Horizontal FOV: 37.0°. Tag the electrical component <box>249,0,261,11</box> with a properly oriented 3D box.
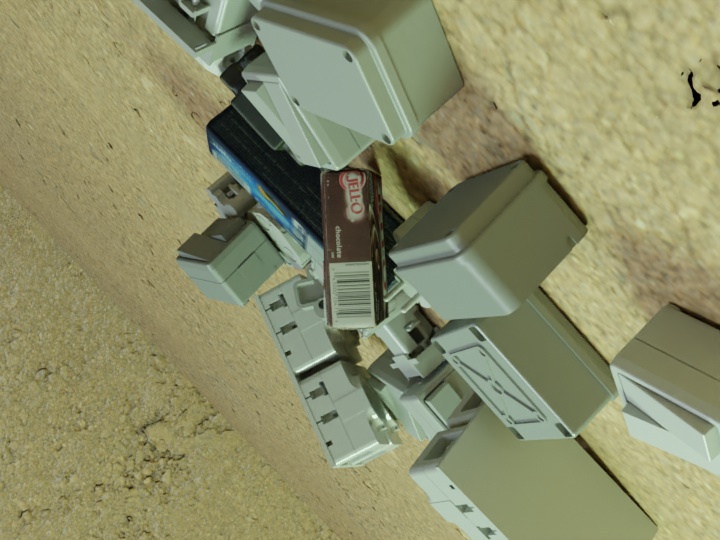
[{"bbox_3d":[-0.049,-0.174,0.690,0.061,0.035,0.035,46,164,-3],"label":"electrical component"}]

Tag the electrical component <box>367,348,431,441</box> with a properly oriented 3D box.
[{"bbox_3d":[0.057,0.123,1.054,0.062,0.061,0.096,28,154,50],"label":"electrical component"}]

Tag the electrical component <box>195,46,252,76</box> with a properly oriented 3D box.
[{"bbox_3d":[-0.117,-0.182,0.827,0.062,0.043,0.043,43,163,21],"label":"electrical component"}]

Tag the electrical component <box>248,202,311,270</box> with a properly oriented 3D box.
[{"bbox_3d":[-0.060,-0.043,0.989,0.080,0.051,0.080,43,163,16],"label":"electrical component"}]

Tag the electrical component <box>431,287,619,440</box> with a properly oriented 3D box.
[{"bbox_3d":[0.118,0.067,0.782,0.108,0.056,0.109,48,164,-1],"label":"electrical component"}]

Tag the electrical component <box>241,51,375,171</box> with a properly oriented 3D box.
[{"bbox_3d":[-0.036,-0.120,0.731,0.062,0.061,0.096,21,149,58],"label":"electrical component"}]

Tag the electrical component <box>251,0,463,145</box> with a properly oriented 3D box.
[{"bbox_3d":[-0.004,-0.129,0.637,0.113,0.057,0.078,30,156,46],"label":"electrical component"}]

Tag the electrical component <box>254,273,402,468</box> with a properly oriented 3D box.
[{"bbox_3d":[-0.026,0.101,1.088,0.186,0.060,0.105,64,-170,15],"label":"electrical component"}]

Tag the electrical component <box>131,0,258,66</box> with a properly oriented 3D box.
[{"bbox_3d":[-0.123,-0.208,0.741,0.121,0.079,0.063,44,141,14],"label":"electrical component"}]

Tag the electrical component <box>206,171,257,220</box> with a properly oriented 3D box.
[{"bbox_3d":[-0.100,-0.058,1.046,0.050,0.056,0.089,35,159,38],"label":"electrical component"}]

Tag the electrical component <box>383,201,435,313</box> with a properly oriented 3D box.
[{"bbox_3d":[0.050,0.001,0.764,0.066,0.077,0.047,32,158,42],"label":"electrical component"}]

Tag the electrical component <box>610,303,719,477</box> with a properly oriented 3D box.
[{"bbox_3d":[0.186,0.069,0.607,0.096,0.061,0.061,31,156,45],"label":"electrical component"}]

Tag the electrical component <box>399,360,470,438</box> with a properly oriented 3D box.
[{"bbox_3d":[0.094,0.131,0.978,0.096,0.062,0.061,49,164,-4],"label":"electrical component"}]

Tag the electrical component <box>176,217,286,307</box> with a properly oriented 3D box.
[{"bbox_3d":[-0.127,-0.012,1.005,0.061,0.061,0.096,52,159,-24],"label":"electrical component"}]

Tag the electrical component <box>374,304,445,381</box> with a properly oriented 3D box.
[{"bbox_3d":[0.047,0.062,0.977,0.063,0.042,0.081,52,163,-2],"label":"electrical component"}]

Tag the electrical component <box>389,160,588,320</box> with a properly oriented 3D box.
[{"bbox_3d":[0.075,-0.017,0.661,0.057,0.078,0.113,48,164,-9],"label":"electrical component"}]

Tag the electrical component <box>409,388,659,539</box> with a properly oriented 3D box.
[{"bbox_3d":[0.140,0.189,0.878,0.186,0.105,0.060,46,151,-8],"label":"electrical component"}]

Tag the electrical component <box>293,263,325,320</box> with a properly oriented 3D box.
[{"bbox_3d":[-0.018,0.018,0.994,0.057,0.078,0.058,47,-150,-78],"label":"electrical component"}]

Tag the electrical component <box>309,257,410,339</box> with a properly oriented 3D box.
[{"bbox_3d":[0.000,0.000,0.928,0.096,0.061,0.061,52,166,13],"label":"electrical component"}]
